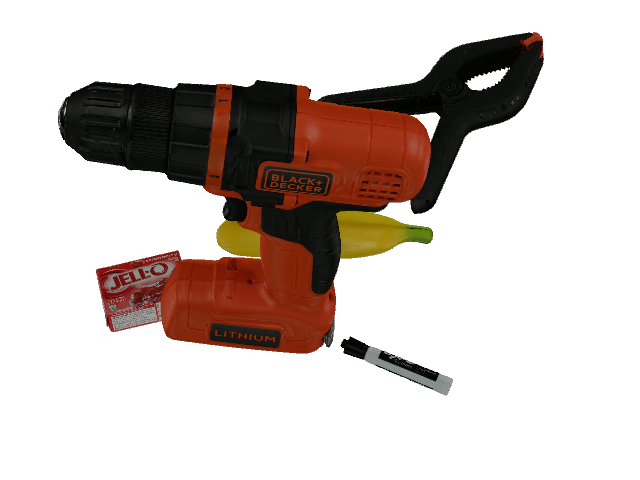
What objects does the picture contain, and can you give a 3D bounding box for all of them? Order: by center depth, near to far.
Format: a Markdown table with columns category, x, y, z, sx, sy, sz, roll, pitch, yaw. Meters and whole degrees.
| category | x | y | z | sx | sy | sz | roll | pitch | yaw |
| --- | --- | --- | --- | --- | --- | --- | --- | --- | --- |
| power drill | -0.047 | -0.010 | 0.584 | 0.184 | 0.057 | 0.188 | 8 | -35 | -5 |
| banana | -0.017 | -0.002 | 0.805 | 0.198 | 0.037 | 0.069 | 2 | -15 | 36 |
| clamp | 0.118 | -0.115 | 0.941 | 0.210 | 0.165 | 0.036 | -27 | -38 | -8 |
| gelatin box | -0.179 | 0.051 | 1.089 | 0.089 | 0.030 | 0.073 | -12 | 41 | -11 |
| marker | 0.078 | 0.129 | 1.103 | 0.121 | 0.020 | 0.020 | 22 | 4 | 11 |
